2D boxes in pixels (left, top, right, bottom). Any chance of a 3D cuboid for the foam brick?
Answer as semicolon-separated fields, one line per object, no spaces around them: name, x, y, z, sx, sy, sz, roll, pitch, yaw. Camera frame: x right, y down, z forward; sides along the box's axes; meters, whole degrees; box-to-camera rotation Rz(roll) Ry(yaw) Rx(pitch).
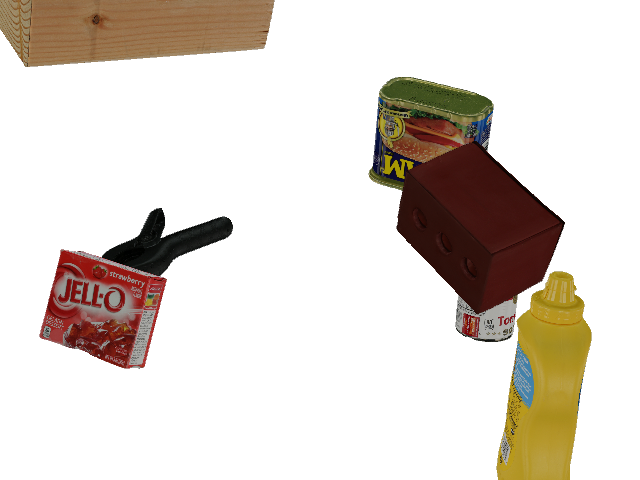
foam brick;0.089;-0.008;0.605;0.051;0.053;0.078;-25;54;-25

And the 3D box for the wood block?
wood block;-0.146;-0.205;0.853;0.205;0.091;0.090;-11;43;-31

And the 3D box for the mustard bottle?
mustard bottle;0.181;0.116;0.860;0.058;0.192;0.096;4;21;2

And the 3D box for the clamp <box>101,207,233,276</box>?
clamp;-0.179;0.010;1.196;0.120;0.039;0.171;-3;29;30

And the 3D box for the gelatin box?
gelatin box;-0.171;0.053;0.833;0.089;0.073;0.030;16;2;24

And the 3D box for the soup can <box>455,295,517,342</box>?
soup can;0.190;0.056;1.207;0.068;0.102;0.068;3;19;-1

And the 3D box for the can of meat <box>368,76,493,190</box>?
can of meat;0.096;-0.088;0.927;0.102;0.084;0.057;17;34;21
